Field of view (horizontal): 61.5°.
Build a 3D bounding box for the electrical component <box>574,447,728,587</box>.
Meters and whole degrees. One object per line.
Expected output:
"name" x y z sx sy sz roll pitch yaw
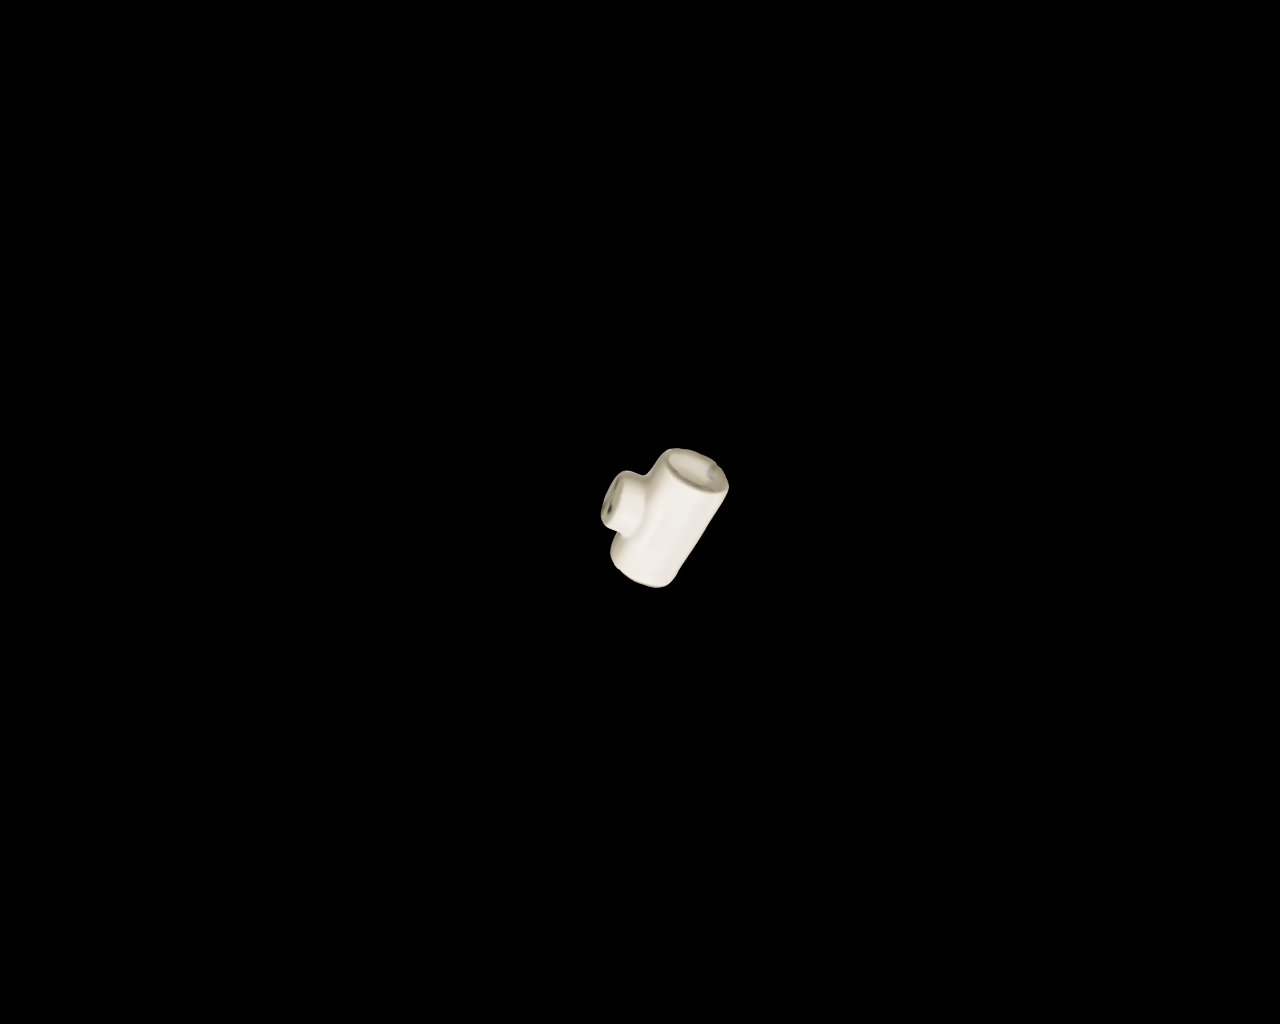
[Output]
"electrical component" 0.001 -0.003 0.650 0.079 0.077 0.043 21 32 -14
